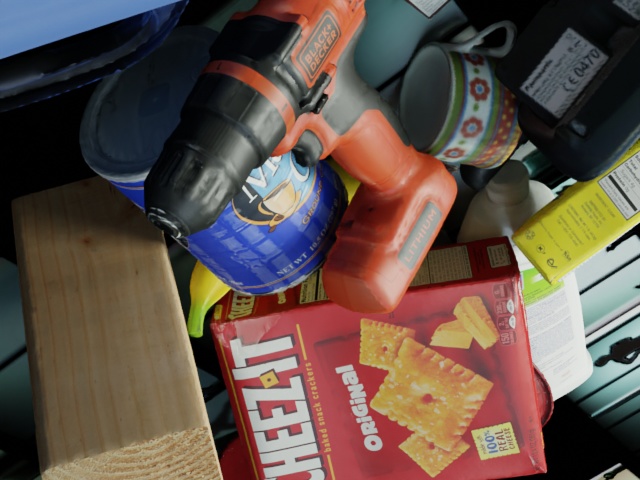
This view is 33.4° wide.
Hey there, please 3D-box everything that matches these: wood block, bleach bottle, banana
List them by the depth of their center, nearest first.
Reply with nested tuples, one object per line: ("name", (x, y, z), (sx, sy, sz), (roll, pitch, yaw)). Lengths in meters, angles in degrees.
("wood block", (-0.124, 0.064, 0.644), (0.090, 0.206, 0.091), (-15, 139, -7))
("banana", (-0.016, -0.011, 0.714), (0.198, 0.070, 0.037), (-35, 152, 11))
("bleach bottle", (0.161, 0.034, 0.838), (0.102, 0.068, 0.251), (-28, 136, -12))

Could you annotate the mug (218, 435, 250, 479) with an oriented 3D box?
("mug", (-0.044, 0.225, 0.927), (0.093, 0.117, 0.081), (-7, 136, 14))

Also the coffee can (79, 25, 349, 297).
("coffee can", (-0.059, -0.043, 0.634), (0.103, 0.103, 0.140), (-31, 138, 11))

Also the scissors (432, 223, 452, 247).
("scissors", (0.072, 0.008, 0.799), (0.096, 0.016, 0.201), (-31, 141, -11))

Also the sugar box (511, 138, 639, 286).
("sugar box", (0.207, -0.040, 0.692), (0.176, 0.048, 0.093), (-40, 175, 10))

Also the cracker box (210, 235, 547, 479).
("cracker box", (0.044, 0.099, 0.763), (0.214, 0.072, 0.164), (-9, 113, 7))

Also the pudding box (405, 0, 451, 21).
("pudding box", (0.054, -0.184, 0.577), (0.090, 0.039, 0.113), (-39, 133, 24))

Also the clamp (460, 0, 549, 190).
("clamp", (0.166, -0.123, 0.683), (0.164, 0.036, 0.210), (-21, 138, -14))

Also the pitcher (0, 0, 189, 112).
("pitcher", (-0.109, -0.150, 0.486), (0.242, 0.149, 0.145), (-17, 96, -9))

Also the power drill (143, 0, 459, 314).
("power drill", (-0.001, -0.039, 0.575), (0.184, 0.057, 0.187), (-58, 139, -21))

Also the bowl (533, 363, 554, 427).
("bowl", (0.104, 0.134, 0.866), (0.162, 0.055, 0.162), (17, 142, 13))
